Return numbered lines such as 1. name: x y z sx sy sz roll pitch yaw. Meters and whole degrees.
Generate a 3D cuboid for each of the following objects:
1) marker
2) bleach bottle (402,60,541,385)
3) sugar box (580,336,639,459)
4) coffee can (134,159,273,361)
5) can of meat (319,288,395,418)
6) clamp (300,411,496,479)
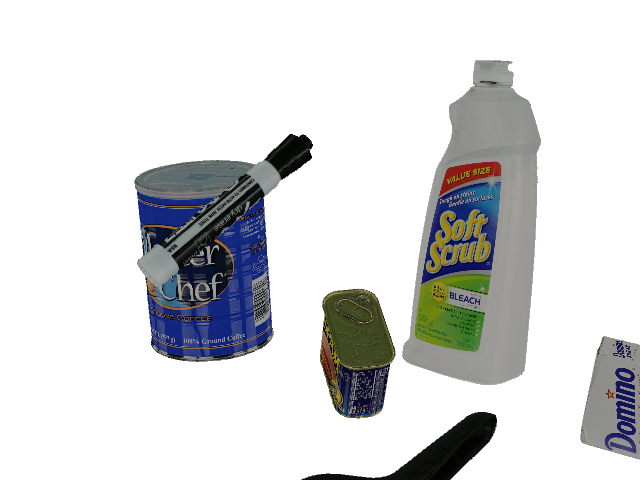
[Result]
1. marker: -0.051 -0.019 0.597 0.121 0.020 0.020 -41 14 -16
2. bleach bottle: 0.123 -0.017 0.855 0.103 0.251 0.067 13 16 41
3. sugar box: 0.316 0.150 0.904 0.176 0.093 0.048 12 23 17
4. coffee can: -0.093 0.014 0.868 0.103 0.140 0.103 -3 17 1
5. can of meat: 0.034 0.114 1.060 0.057 0.084 0.102 -6 44 -11
6. clamp: 0.042 0.169 0.661 0.210 0.036 0.164 -5 28 -3
